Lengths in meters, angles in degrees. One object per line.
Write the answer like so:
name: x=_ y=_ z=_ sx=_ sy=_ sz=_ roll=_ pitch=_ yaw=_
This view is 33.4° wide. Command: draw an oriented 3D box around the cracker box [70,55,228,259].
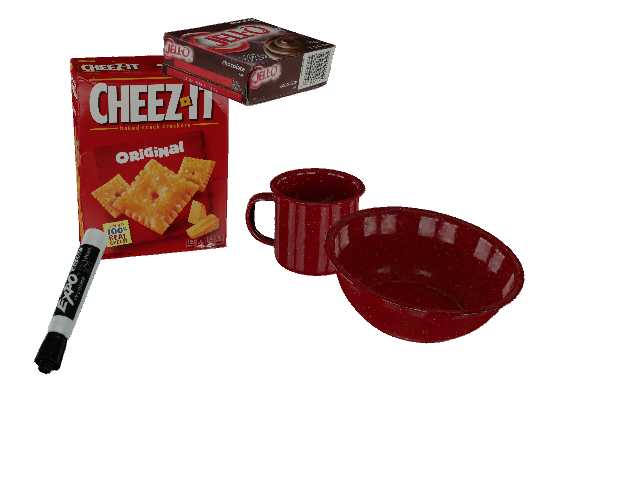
cracker box: x=-0.185 y=-0.090 z=1.171 sx=0.164 sy=0.214 sz=0.072 roll=-5 pitch=26 yaw=-17

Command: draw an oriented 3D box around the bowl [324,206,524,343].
bowl: x=0.079 y=0.035 z=0.860 sx=0.162 sy=0.055 sz=0.162 roll=7 pitch=29 yaw=-4

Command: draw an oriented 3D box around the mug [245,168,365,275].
mug: x=-0.016 y=-0.018 z=1.054 sx=0.117 sy=0.081 sz=0.093 roll=3 pitch=25 yaw=2

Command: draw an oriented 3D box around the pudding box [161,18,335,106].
pudding box: x=-0.057 y=-0.144 z=0.850 sx=0.090 sy=0.039 sz=0.113 roll=25 pitch=27 yaw=28

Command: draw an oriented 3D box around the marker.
marker: x=-0.183 y=0.044 z=0.788 sx=0.020 sy=0.121 sz=0.020 roll=9 pitch=-35 yaw=6
